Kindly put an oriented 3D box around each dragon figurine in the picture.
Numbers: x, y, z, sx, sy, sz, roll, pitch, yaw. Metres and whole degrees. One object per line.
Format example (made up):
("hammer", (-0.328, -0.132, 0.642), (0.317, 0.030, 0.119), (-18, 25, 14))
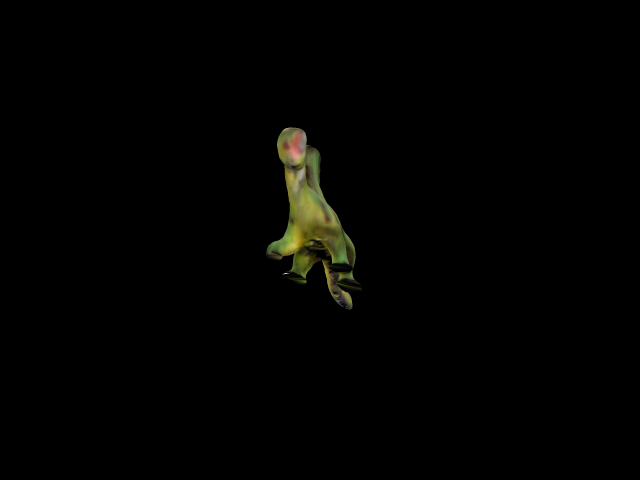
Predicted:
("dragon figurine", (0.003, -0.043, 0.850), (0.122, 0.247, 0.403), (-5, -23, 11))
